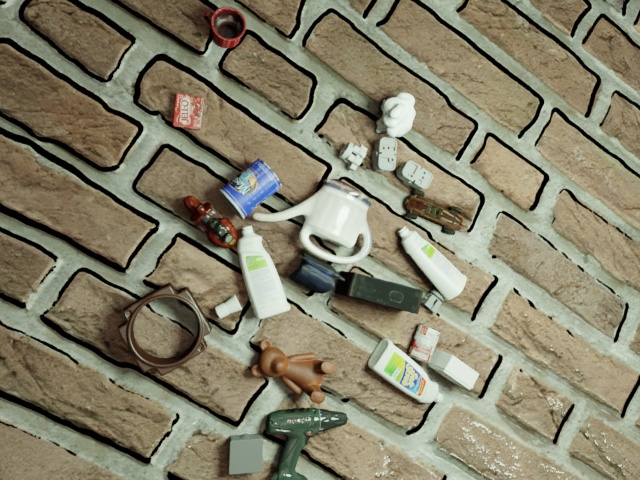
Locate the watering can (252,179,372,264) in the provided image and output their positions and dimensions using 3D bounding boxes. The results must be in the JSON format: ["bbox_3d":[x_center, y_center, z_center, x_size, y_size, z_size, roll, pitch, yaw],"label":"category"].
[{"bbox_3d":[0.004,-0.073,1.445,0.346,0.104,0.226,26,81,-13],"label":"watering can"}]

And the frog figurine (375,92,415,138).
[{"bbox_3d":[0.231,-0.366,1.490,0.122,0.159,0.138,33,82,-13],"label":"frog figurine"}]
